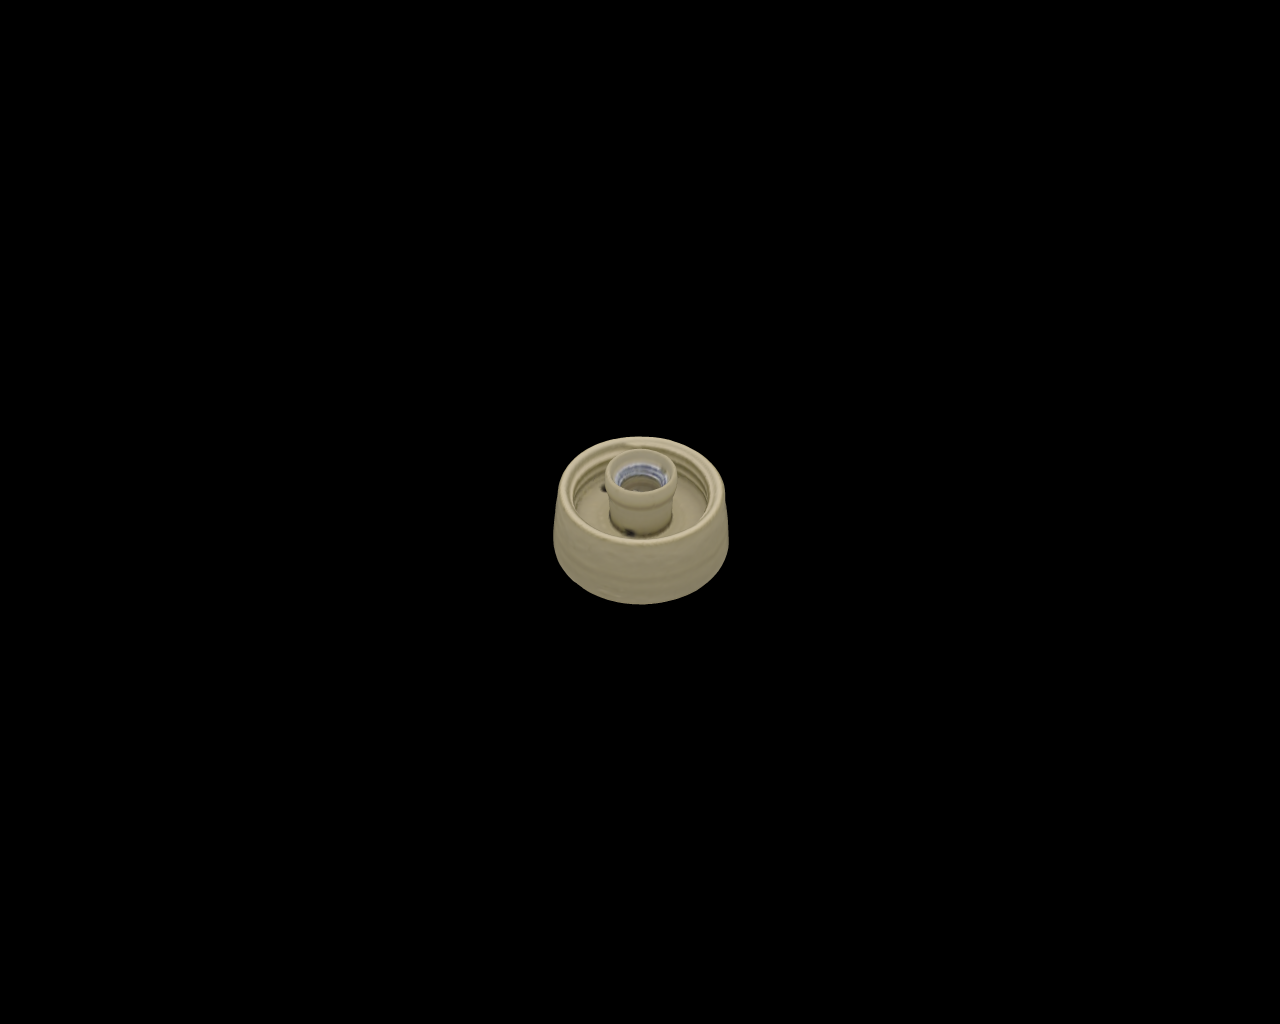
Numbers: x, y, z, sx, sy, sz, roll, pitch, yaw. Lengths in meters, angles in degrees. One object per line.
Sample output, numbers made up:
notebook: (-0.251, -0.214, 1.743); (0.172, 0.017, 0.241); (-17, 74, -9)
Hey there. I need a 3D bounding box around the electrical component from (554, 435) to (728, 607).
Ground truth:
electrical component: (0.001, -0.003, 0.650); (0.108, 0.060, 0.108); (0, 43, 0)
